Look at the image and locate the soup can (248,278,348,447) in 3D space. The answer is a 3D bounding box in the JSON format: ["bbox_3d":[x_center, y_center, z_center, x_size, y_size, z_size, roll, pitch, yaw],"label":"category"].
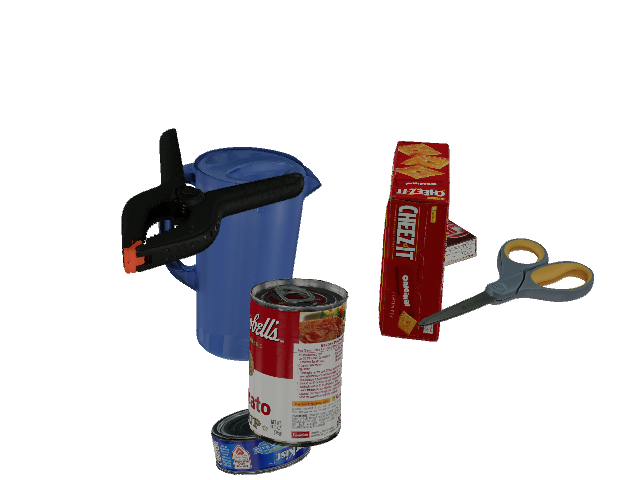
[{"bbox_3d":[-0.016,0.084,0.747,0.068,0.102,0.068,2,14,-1],"label":"soup can"}]

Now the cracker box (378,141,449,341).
[{"bbox_3d":[0.109,-0.006,1.218,0.072,0.164,0.213,4,22,6],"label":"cracker box"}]

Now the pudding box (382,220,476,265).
[{"bbox_3d":[0.163,0.007,1.594,0.113,0.039,0.090,-18,28,-21],"label":"pudding box"}]

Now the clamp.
[{"bbox_3d":[-0.136,-0.040,1.041,0.165,0.036,0.209,24,42,22],"label":"clamp"}]

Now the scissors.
[{"bbox_3d":[0.149,0.034,0.936,0.201,0.016,0.096,-6,35,-26],"label":"scissors"}]

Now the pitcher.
[{"bbox_3d":[-0.101,0.017,1.279,0.149,0.243,0.144,20,27,31],"label":"pitcher"}]

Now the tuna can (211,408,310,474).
[{"bbox_3d":[-0.053,0.176,0.951,0.086,0.034,0.086,-9,10,1],"label":"tuna can"}]
